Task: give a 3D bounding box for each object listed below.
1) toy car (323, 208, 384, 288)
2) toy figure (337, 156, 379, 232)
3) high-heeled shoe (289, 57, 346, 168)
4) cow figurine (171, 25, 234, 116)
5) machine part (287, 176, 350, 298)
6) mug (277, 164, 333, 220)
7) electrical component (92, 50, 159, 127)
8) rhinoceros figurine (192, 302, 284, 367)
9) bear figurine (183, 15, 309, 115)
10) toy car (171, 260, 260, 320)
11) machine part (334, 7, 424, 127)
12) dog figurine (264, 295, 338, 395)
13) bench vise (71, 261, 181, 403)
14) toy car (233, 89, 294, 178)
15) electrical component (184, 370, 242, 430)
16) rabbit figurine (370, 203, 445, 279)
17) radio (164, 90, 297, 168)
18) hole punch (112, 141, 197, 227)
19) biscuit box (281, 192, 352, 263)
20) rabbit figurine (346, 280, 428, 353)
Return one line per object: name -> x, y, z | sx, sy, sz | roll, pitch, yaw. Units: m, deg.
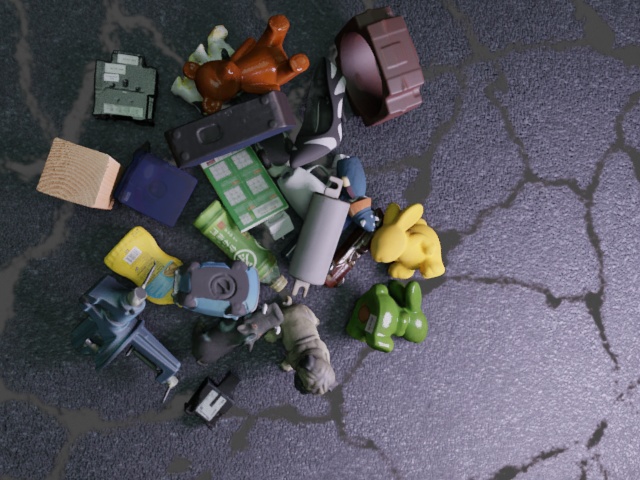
toy car -> 0.072, 0.019, 1.123 | 0.202, 0.053, 0.089 | -47, 145, -8
toy figure -> 0.074, -0.089, 1.075 | 0.064, 0.058, 0.154 | -15, 91, -22
high-heeled shoe -> -0.012, -0.256, 1.065 | 0.249, 0.086, 0.145 | -54, 129, -43
cow figurine -> -0.213, -0.334, 1.059 | 0.098, 0.068, 0.167 | 34, 87, -18
machine part -> -0.002, -0.003, 1.039 | 0.079, 0.079, 0.243 | 17, 95, -13
mug -> -0.026, -0.108, 1.086 | 0.107, 0.081, 0.109 | 43, 83, -32
electrical component -> -0.370, -0.291, 1.029 | 0.115, 0.058, 0.134 | 6, 90, -16
rhinoceros figurine -> -0.164, 0.177, 1.057 | 0.190, 0.112, 0.073 | -26, 108, -4
bear figurine -> -0.141, -0.321, 0.998 | 0.196, 0.132, 0.120 | -26, 91, -32
toy car -> -0.200, 0.101, 1.025 | 0.162, 0.103, 0.109 | 3, 65, -14
machine part -> 0.115, -0.339, 1.069 | 0.087, 0.201, 0.200 | -23, 96, -16
dog figurine -> -0.032, 0.202, 1.053 | 0.121, 0.190, 0.172 | -30, 96, -11
bench vise -> -0.343, 0.180, 0.991 | 0.223, 0.129, 0.240 | -39, 104, 20
toy car -> -0.111, -0.226, 1.094 | 0.073, 0.056, 0.201 | -25, 96, -6
electrical component -> -0.211, 0.312, 1.085 | 0.075, 0.048, 0.119 | 38, 82, -12
rabbit figurine -> 0.173, 0.004, 1.105 | 0.173, 0.122, 0.162 | 3, 94, -43
radio -> -0.165, -0.204, 0.999 | 0.230, 0.131, 0.073 | -21, 98, 7
hole punch -> -0.307, -0.096, 1.007 | 0.115, 0.092, 0.142 | 31, 87, -48
biscuit box -> 0.009, -0.024, 1.123 | 0.059, 0.063, 0.202 | 43, 82, -12
rabbit figurine -> 0.160, 0.163, 1.155 | 0.170, 0.121, 0.159 | 18, 80, -31
